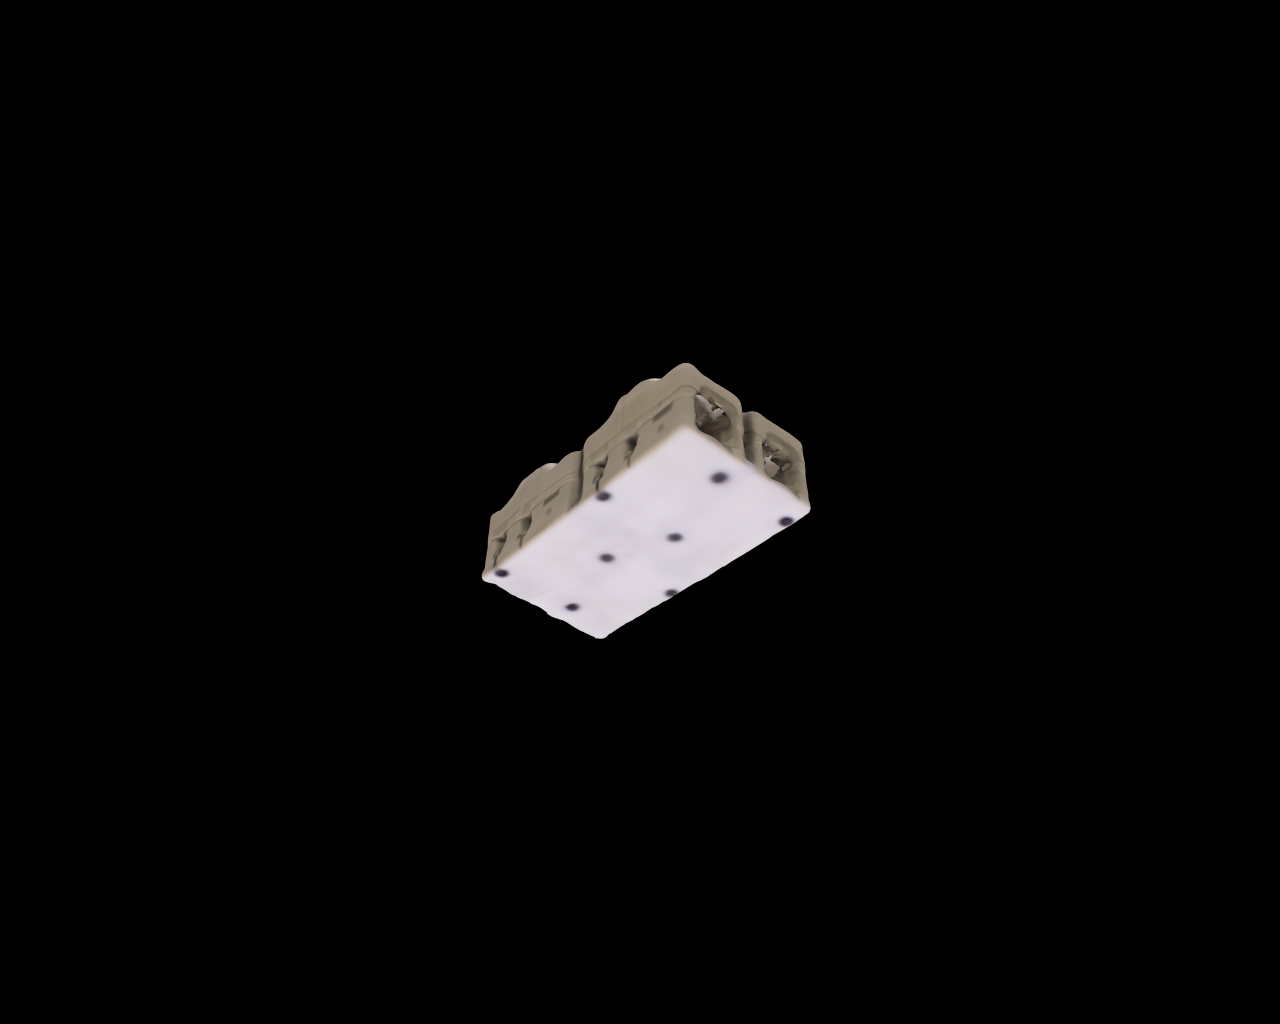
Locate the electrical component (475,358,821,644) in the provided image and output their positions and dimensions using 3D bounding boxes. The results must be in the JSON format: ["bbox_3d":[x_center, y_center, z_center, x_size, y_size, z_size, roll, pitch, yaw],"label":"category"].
[{"bbox_3d":[0.001,-0.003,0.650,0.105,0.060,0.186,30,-49,-31],"label":"electrical component"}]
